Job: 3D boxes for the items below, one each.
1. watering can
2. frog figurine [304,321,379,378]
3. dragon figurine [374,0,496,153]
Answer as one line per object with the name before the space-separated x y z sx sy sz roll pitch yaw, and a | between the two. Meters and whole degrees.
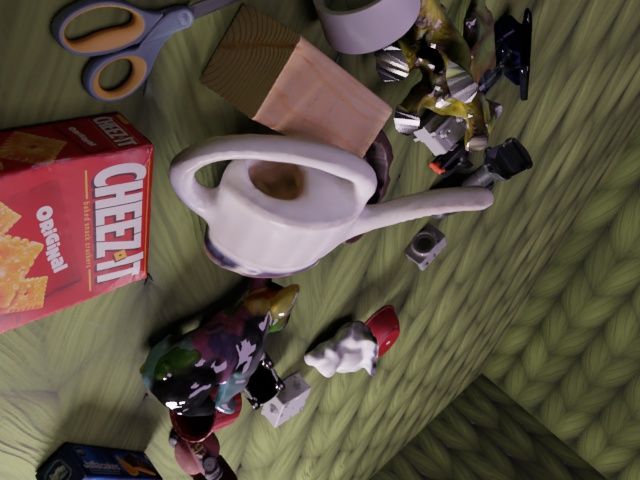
watering can | 0.002 -0.030 0.592 0.347 0.106 0.220 9 150 -18
frog figurine | 0.042 0.243 1.136 0.159 0.125 0.134 -1 145 -8
dragon figurine | 0.183 -0.278 0.716 0.248 0.122 0.401 -58 138 -37
